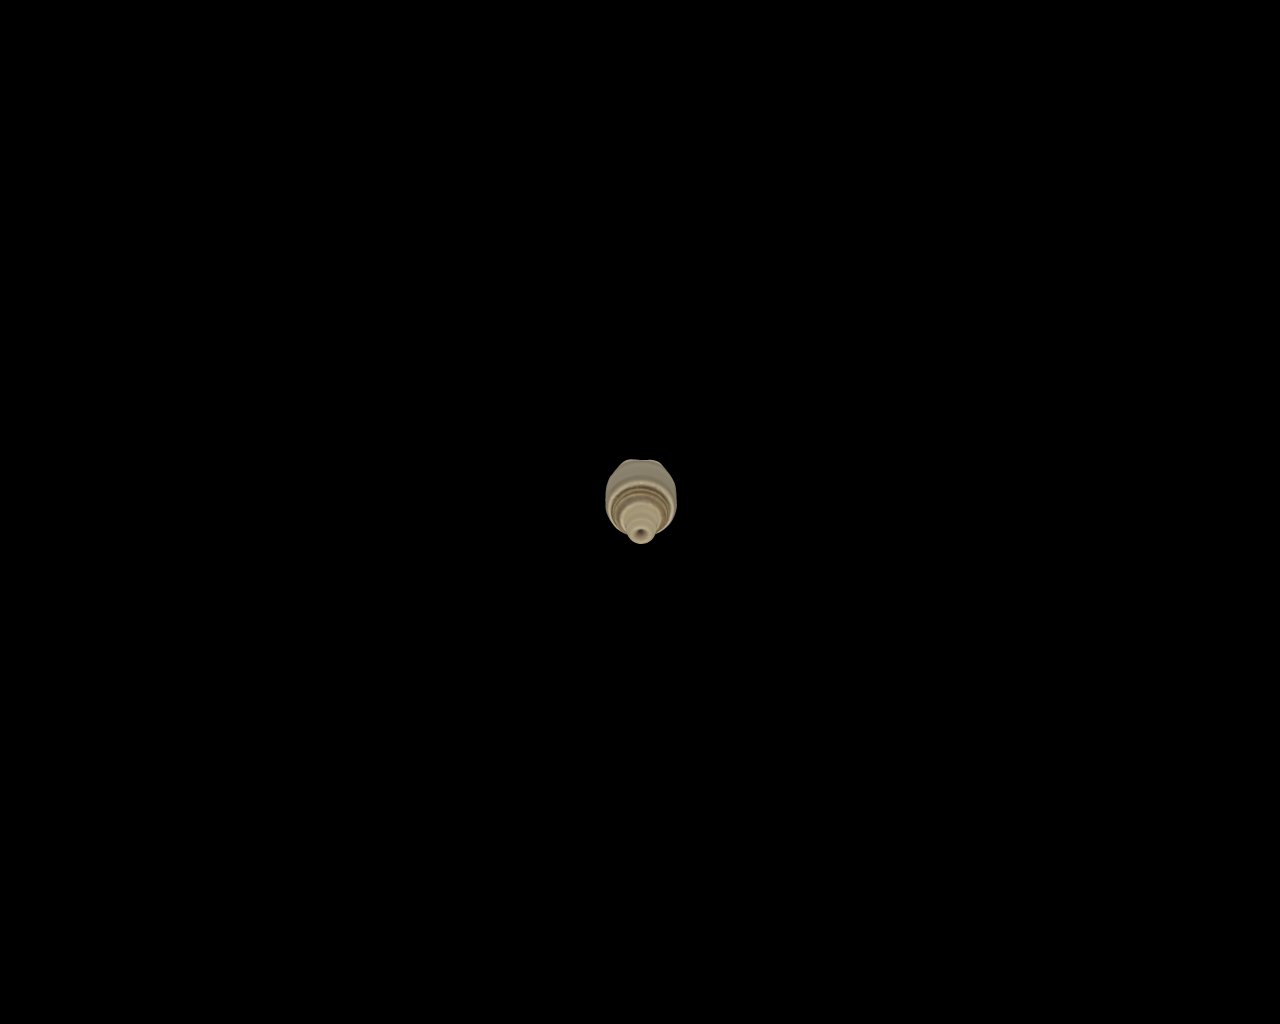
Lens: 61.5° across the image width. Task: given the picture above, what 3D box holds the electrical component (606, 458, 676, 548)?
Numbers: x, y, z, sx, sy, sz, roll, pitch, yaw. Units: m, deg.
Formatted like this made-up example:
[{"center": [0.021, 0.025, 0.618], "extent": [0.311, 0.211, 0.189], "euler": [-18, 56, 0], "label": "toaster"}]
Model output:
[{"center": [0.001, -0.003, 0.650], "extent": [0.043, 0.043, 0.062], "euler": [0, 32, 0], "label": "electrical component"}]
